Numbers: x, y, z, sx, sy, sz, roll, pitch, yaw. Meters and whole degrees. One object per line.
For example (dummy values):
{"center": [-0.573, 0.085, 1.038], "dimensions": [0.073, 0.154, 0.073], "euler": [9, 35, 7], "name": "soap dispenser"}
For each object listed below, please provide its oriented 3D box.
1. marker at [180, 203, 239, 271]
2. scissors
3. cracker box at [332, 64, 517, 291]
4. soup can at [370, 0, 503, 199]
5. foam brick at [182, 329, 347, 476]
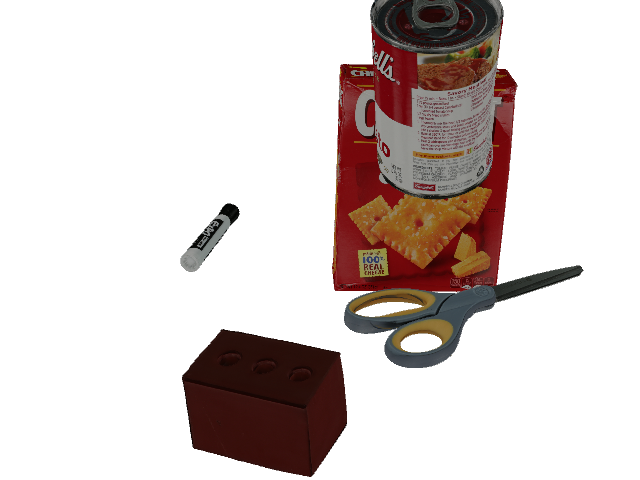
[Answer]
{"center": [-0.105, -0.005, 1.037], "dimensions": [0.020, 0.020, 0.121], "euler": [0, 26, 17], "name": "marker"}
{"center": [0.119, 0.055, 0.793], "dimensions": [0.201, 0.016, 0.096], "euler": [-6, 32, -10], "name": "scissors"}
{"center": [0.096, -0.057, 1.032], "dimensions": [0.164, 0.214, 0.072], "euler": [1, 21, -2], "name": "cracker box"}
{"center": [0.063, -0.081, 0.579], "dimensions": [0.068, 0.102, 0.068], "euler": [-3, 44, 3], "name": "soup can"}
{"center": [-0.031, 0.091, 0.604], "dimensions": [0.078, 0.051, 0.053], "euler": [9, 30, 21], "name": "foam brick"}
